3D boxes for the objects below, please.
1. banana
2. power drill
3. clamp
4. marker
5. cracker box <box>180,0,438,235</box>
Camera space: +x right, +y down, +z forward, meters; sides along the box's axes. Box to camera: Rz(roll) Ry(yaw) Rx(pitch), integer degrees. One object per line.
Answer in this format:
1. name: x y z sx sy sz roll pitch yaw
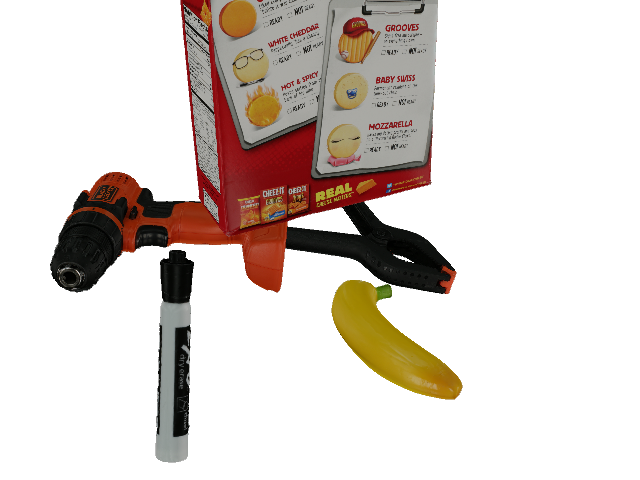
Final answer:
1. banana: 0.050 0.071 0.848 0.069 0.037 0.198 -5 23 -11
2. power drill: -0.122 -0.002 0.903 0.187 0.057 0.184 8 26 -1
3. clamp: 0.058 0.007 1.255 0.210 0.036 0.164 32 38 23
4. marker: -0.083 0.065 0.605 0.020 0.121 0.020 3 10 -1
5. cracker box: -0.006 -0.125 0.719 0.164 0.214 0.072 -15 33 -21
